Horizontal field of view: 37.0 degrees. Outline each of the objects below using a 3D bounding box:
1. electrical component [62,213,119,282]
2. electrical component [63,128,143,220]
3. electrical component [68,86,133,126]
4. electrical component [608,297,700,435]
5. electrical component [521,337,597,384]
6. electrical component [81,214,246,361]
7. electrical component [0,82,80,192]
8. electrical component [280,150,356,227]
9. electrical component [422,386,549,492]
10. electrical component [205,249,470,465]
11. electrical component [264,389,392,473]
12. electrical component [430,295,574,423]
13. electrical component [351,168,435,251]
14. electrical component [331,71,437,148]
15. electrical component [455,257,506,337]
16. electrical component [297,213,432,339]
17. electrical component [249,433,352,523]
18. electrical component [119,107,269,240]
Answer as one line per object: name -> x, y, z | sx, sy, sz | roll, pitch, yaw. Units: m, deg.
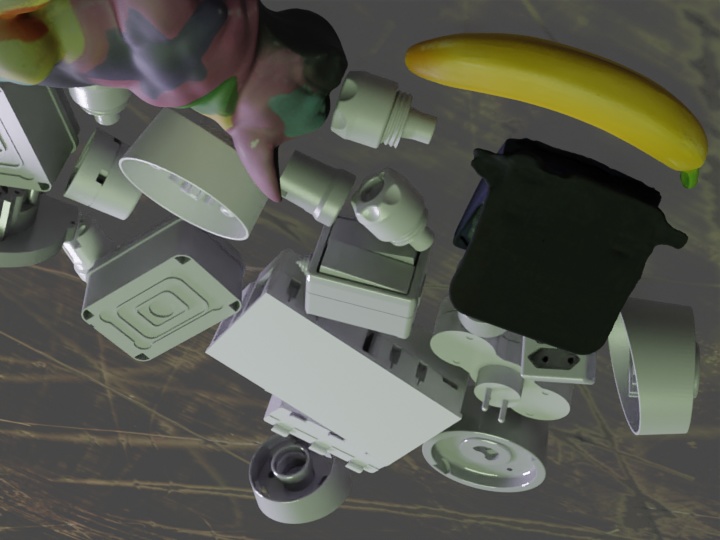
electrical component -> -0.224, -0.019, 0.887 | 0.040, 0.040, 0.046 | -1, 136, 26
electrical component -> -0.182, -0.068, 0.784 | 0.047, 0.055, 0.055 | 26, 146, -19
electrical component -> -0.171, -0.122, 0.711 | 0.043, 0.043, 0.062 | 15, 148, 5
electrical component -> 0.207, 0.068, 0.765 | 0.064, 0.099, 0.099 | 2, 144, 11
electrical component -> 0.153, 0.051, 0.797 | 0.047, 0.065, 0.077 | 2, 172, 23
electrical component -> -0.155, 0.012, 0.853 | 0.113, 0.057, 0.078 | -28, 129, 21
electrical component -> -0.251, -0.115, 0.745 | 0.078, 0.057, 0.113 | 9, 145, 14
electrical component -> -0.032, -0.058, 0.743 | 0.046, 0.040, 0.040 | 27, 146, -5
electrical component -> 0.114, 0.142, 0.942 | 0.108, 0.060, 0.108 | 12, 146, 8
electrical component -> -0.015, 0.071, 0.879 | 0.186, 0.060, 0.105 | 34, 136, -14
electrical component -> -0.022, 0.134, 0.990 | 0.121, 0.063, 0.079 | 29, 145, -16
electrical component -> 0.112, 0.083, 0.847 | 0.138, 0.073, 0.052 | 36, 142, -25
electrical component -> 0.027, -0.037, 0.741 | 0.043, 0.043, 0.062 | -15, 136, 39
electrical component -> 0.016, -0.095, 0.663 | 0.062, 0.043, 0.043 | 18, 146, -3
electrical component -> 0.093, 0.018, 0.788 | 0.045, 0.045, 0.055 | 9, 146, 13
electrical component -> 0.000, 0.000, 0.790 | 0.096, 0.061, 0.061 | 14, 146, 5
electrical component -> -0.062, 0.210, 1.091 | 0.099, 0.099, 0.064 | 3, 137, 21
electrical component -> -0.108, -0.063, 0.722 | 0.099, 0.064, 0.099 | 33, 179, 1
